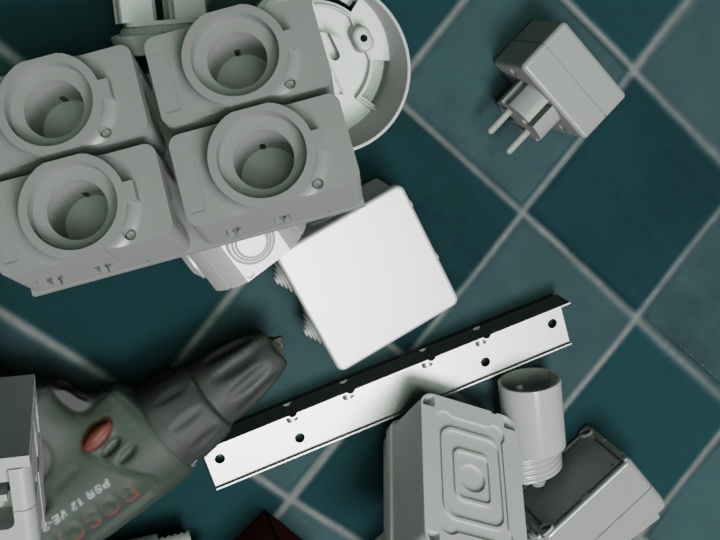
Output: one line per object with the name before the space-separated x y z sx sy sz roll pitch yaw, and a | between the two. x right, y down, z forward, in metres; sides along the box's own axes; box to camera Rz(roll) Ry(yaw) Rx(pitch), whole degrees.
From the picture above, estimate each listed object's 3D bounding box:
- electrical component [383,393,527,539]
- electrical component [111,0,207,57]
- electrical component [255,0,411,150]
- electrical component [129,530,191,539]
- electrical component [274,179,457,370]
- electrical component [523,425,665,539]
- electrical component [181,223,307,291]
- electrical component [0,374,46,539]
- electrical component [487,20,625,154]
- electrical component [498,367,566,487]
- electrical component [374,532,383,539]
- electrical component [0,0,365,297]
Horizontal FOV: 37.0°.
electrical component | 0.059 0.148 0.702 0.078 0.113 0.057 19 137 -20
electrical component | -0.113 -0.150 0.604 0.078 0.058 0.057 -8 104 -15
electrical component | -0.025 -0.122 0.633 0.099 0.064 0.099 -4 106 -15
electrical component | -0.137 0.194 0.696 0.081 0.043 0.043 -10 107 -13
electrical component | 0.000 0.000 0.681 0.100 0.048 0.099 -30 111 -7
electrical component | 0.159 0.172 0.767 0.096 0.062 0.061 -42 112 -2
electrical component | -0.076 -0.031 0.635 0.080 0.080 0.051 -37 117 -4
electrical component | -0.240 0.107 0.542 0.150 0.089 0.061 -5 112 -13
electrical component | 0.114 -0.109 0.686 0.076 0.047 0.066 -47 112 0
electrical component | 0.121 0.113 0.750 0.043 0.043 0.081 -12 108 -13
electrical component | 0.053 0.234 0.756 0.078 0.057 0.113 -41 112 -2
electrical component | -0.102 -0.065 0.565 0.186 0.060 0.105 -15 80 -1
